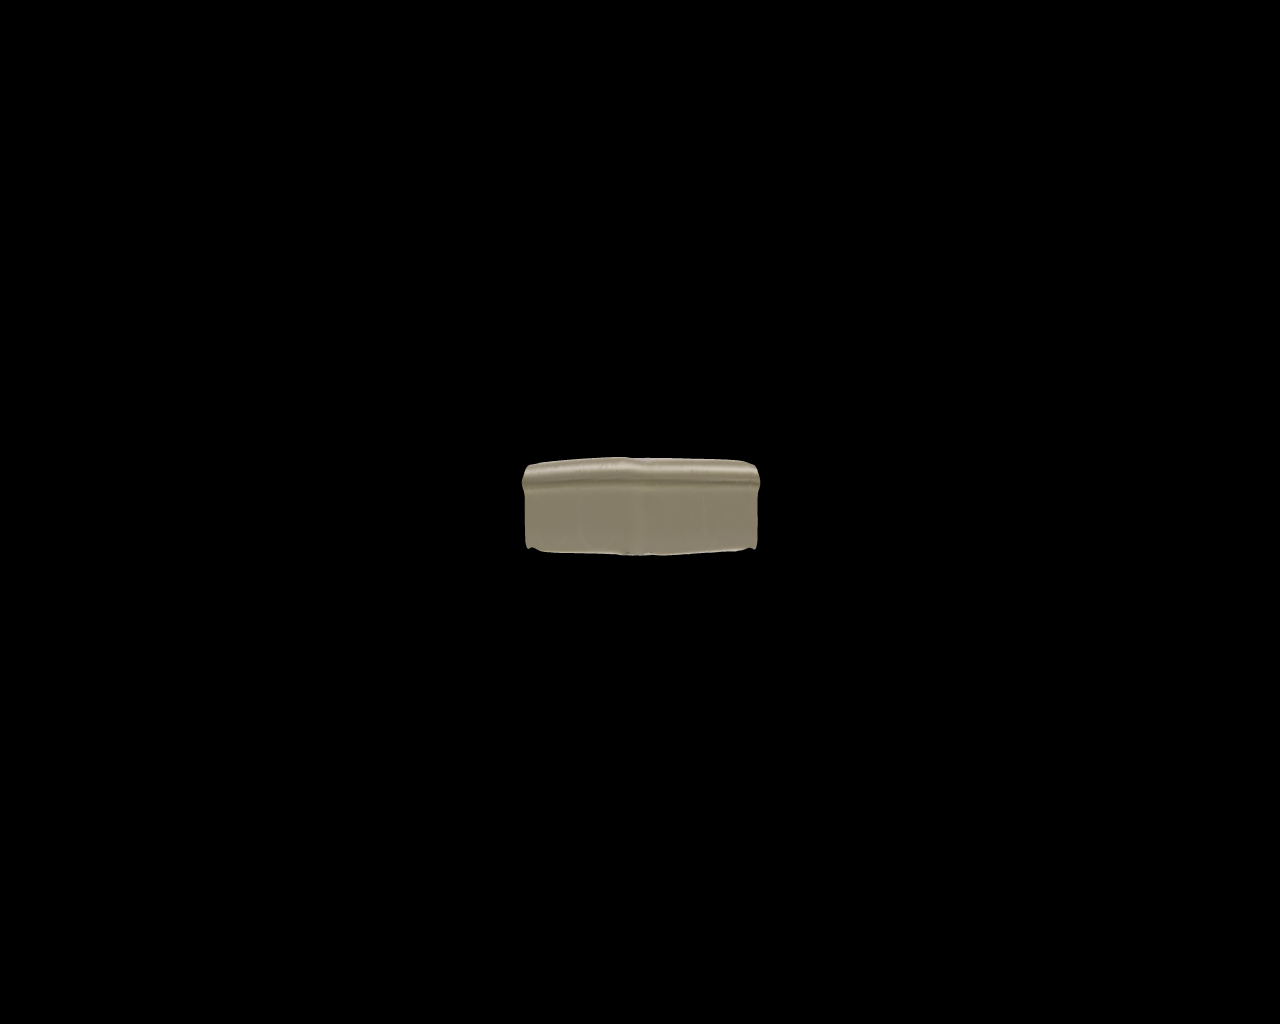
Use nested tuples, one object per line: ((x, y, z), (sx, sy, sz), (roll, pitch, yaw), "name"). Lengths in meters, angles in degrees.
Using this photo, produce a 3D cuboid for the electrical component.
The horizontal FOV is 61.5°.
((0.001, -0.003, 0.650), (0.109, 0.056, 0.108), (0, 0, -44), "electrical component")
